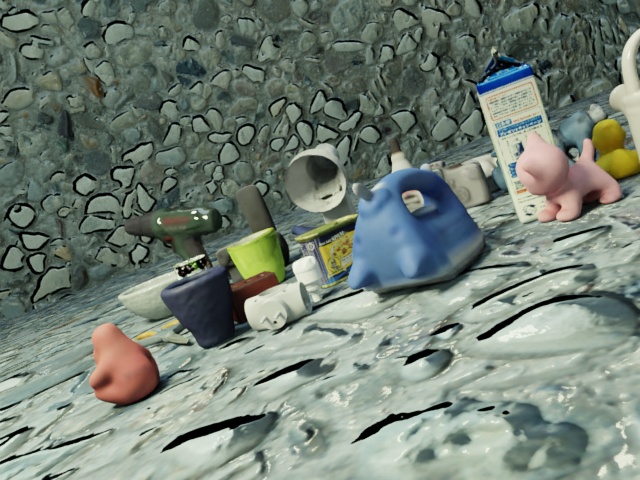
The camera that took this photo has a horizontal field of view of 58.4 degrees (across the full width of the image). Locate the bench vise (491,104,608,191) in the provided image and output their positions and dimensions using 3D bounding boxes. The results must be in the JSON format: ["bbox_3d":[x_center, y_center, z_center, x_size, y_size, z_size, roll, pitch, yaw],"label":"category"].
[{"bbox_3d":[0.393,-0.216,1.038,0.207,0.220,0.121,-19,7,12],"label":"bench vise"}]

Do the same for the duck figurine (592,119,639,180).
[{"bbox_3d":[0.441,-0.139,0.865,0.077,0.086,0.105,-18,8,22],"label":"duck figurine"}]

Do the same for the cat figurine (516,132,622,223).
[{"bbox_3d":[0.305,-0.087,0.730,0.128,0.118,0.067,-22,8,-14],"label":"cat figurine"}]

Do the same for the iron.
[{"bbox_3d":[0.125,-0.030,0.715,0.118,0.141,0.259,-15,9,38],"label":"iron"}]

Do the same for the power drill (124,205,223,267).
[{"bbox_3d":[-0.302,0.024,1.248,0.229,0.208,0.076,-18,8,20],"label":"power drill"}]

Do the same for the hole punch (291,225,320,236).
[{"bbox_3d":[0.009,0.004,0.994,0.101,0.091,0.108,-22,7,-9],"label":"hole punch"}]

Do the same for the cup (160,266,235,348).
[{"bbox_3d":[-0.159,0.094,0.771,0.092,0.095,0.117,-25,8,-31],"label":"cup"}]

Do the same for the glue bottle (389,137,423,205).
[{"bbox_3d":[0.153,-0.096,1.006,0.078,0.173,0.037,-18,8,21],"label":"glue bottle"}]

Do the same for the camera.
[{"bbox_3d":[0.256,-0.112,1.124,0.143,0.101,0.137,-18,8,22],"label":"camera"}]

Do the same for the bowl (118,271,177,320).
[{"bbox_3d":[-0.307,0.112,1.139,0.167,0.075,0.167,-20,7,3],"label":"bowl"}]

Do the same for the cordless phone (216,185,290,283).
[{"bbox_3d":[-0.156,-0.012,1.201,0.147,0.185,0.094,-20,7,2],"label":"cordless phone"}]

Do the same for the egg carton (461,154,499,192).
[{"bbox_3d":[0.337,-0.137,1.211,0.107,0.069,0.150,-23,8,-22],"label":"egg carton"}]

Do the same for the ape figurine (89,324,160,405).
[{"bbox_3d":[-0.227,0.137,0.650,0.078,0.092,0.076,-26,9,-34],"label":"ape figurine"}]

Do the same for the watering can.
[{"bbox_3d":[0.445,-0.183,0.748,0.101,0.194,0.172,-24,8,-24],"label":"watering can"}]

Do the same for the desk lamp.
[{"bbox_3d":[0.024,-0.092,1.174,0.117,0.213,0.203,-18,8,18],"label":"desk lamp"}]
